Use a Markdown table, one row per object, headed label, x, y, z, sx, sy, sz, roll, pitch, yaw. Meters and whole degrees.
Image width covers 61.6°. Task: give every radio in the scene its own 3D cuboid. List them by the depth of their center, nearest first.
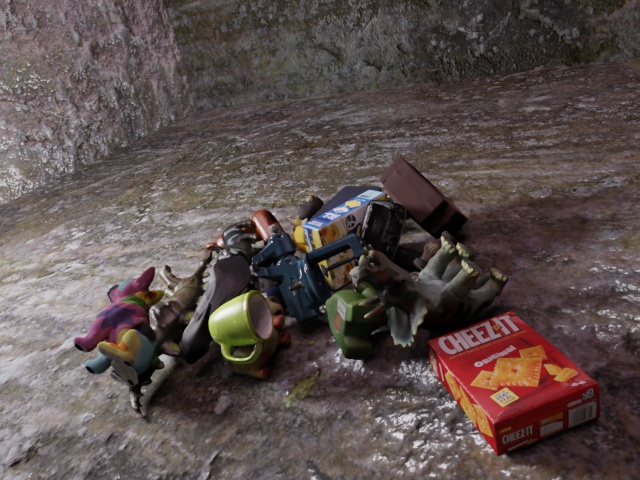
| label | x | y | z | sx | sy | sz | roll | pitch | yaw |
| --- | --- | --- | --- | --- | --- | --- | --- | --- | --- |
| radio | 0.083 | -0.075 | 1.507 | 0.131 | 0.073 | 0.229 | 4 | 32 | 30 |

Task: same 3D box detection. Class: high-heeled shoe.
| label | x | y | z | sx | sy | sz | roll | pitch | yaw |
| --- | --- | --- | --- | --- | --- | --- | --- | --- | --- |
| high-heeled shoe | -0.207 | 0.138 | 1.092 | 0.086 | 0.145 | 0.249 | 23 | 27 | 3 |

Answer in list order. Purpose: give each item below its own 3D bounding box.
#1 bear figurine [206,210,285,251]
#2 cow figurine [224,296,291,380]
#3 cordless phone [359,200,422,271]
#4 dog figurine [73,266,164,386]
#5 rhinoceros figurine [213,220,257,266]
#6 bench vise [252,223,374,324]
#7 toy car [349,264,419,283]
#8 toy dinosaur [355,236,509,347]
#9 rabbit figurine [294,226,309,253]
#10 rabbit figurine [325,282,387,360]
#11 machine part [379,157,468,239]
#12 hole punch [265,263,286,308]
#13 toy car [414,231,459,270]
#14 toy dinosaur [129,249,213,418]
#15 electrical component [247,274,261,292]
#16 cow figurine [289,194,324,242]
| label | x | y | z | sx | sy | sz | roll | pitch | yaw |
| --- | --- | --- | --- | --- | --- | --- | --- | --- | --- |
| bear figurine | -0.197 | 0.008 | 1.450 | 0.196 | 0.120 | 0.132 | -36 | 68 | 10 |
| cow figurine | -0.128 | 0.184 | 1.069 | 0.127 | 0.085 | 0.195 | 0 | 33 | 23 |
| cordless phone | 0.178 | -0.003 | 1.180 | 0.184 | 0.146 | 0.089 | 17 | -3 | -1 |
| dog figurine | -0.356 | 0.156 | 1.043 | 0.192 | 0.108 | 0.219 | 10 | 45 | 21 |
| rhinoceros figurine | -0.202 | 0.021 | 1.294 | 0.112 | 0.073 | 0.190 | -6 | 33 | -6 |
| bench vise | -0.009 | 0.045 | 1.105 | 0.241 | 0.128 | 0.224 | -24 | 65 | 10 |
| toy car | 0.149 | 0.097 | 1.111 | 0.202 | 0.073 | 0.056 | 12 | 43 | 42 |
| toy dinosaur | 0.224 | 0.105 | 0.967 | 0.192 | 0.404 | 0.131 | -51 | 53 | 15 |
| rabbit figurine | -0.003 | -0.004 | 1.359 | 0.162 | 0.121 | 0.173 | -32 | 11 | -20 |
| rabbit figurine | 0.106 | 0.146 | 1.031 | 0.170 | 0.121 | 0.159 | -3 | 14 | -20 |
| machine part | 0.248 | -0.094 | 1.289 | 0.087 | 0.201 | 0.201 | -46 | -22 | 15 |
| hole punch | -0.070 | 0.088 | 1.231 | 0.116 | 0.092 | 0.142 | -15 | 21 | -12 |
| toy car | 0.241 | 0.035 | 1.091 | 0.053 | 0.202 | 0.089 | 44 | 95 | 21 |
| toy dinosaur | -0.316 | 0.175 | 1.157 | 0.199 | 0.104 | 0.471 | 1 | 39 | 19 |
| electrical component | -0.161 | 0.115 | 1.181 | 0.048 | 0.074 | 0.119 | -11 | -2 | 6 |
| cow figurine | -0.037 | -0.060 | 1.504 | 0.068 | 0.098 | 0.167 | 6 | 30 | 23 |
